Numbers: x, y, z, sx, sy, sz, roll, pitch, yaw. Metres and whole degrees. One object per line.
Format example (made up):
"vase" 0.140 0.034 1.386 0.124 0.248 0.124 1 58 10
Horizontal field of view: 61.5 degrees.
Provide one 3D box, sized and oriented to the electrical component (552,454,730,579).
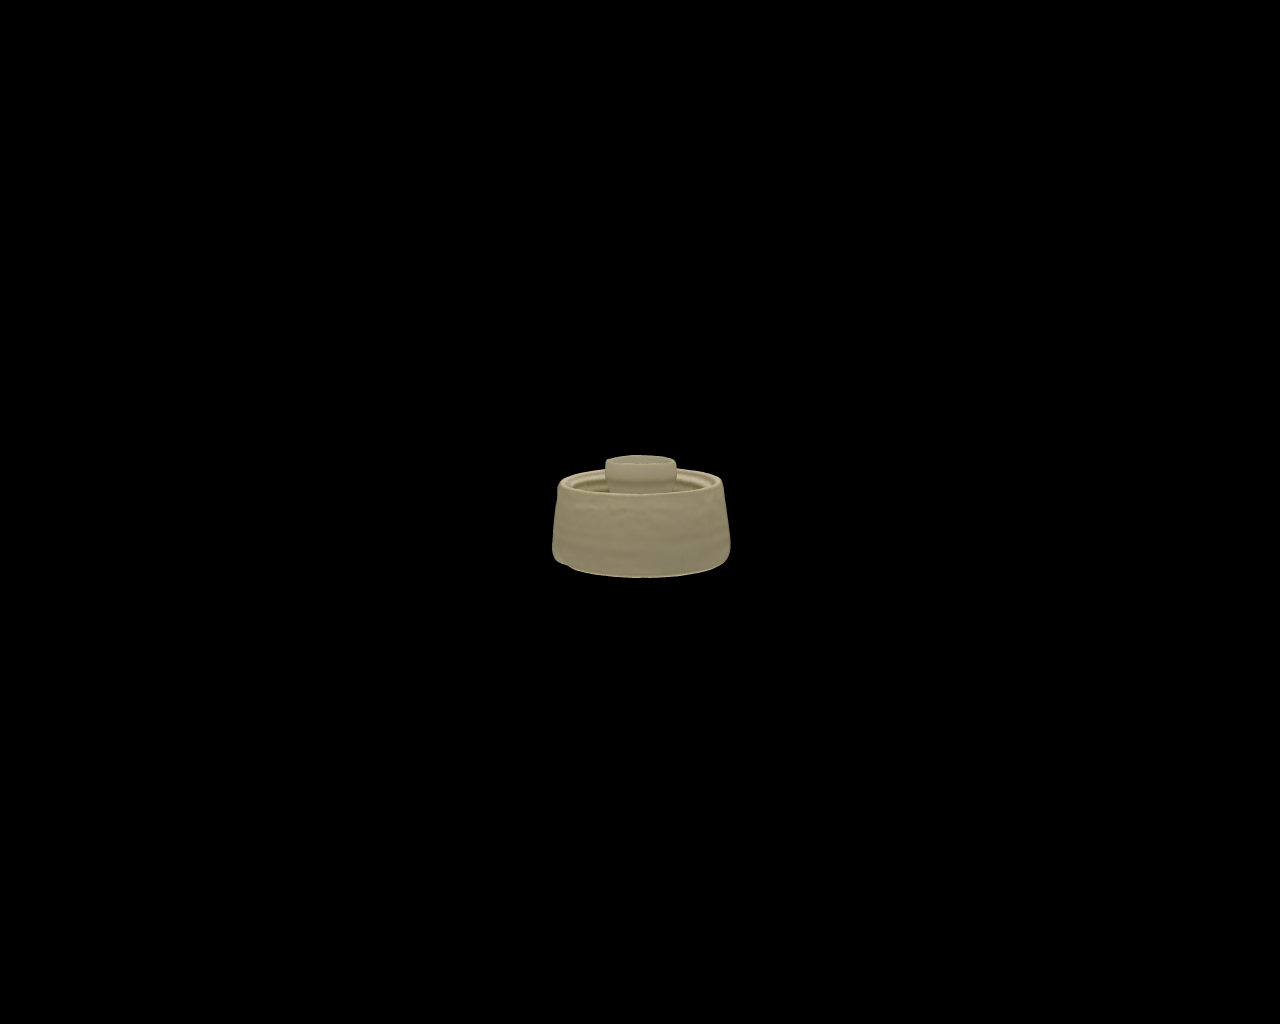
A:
"electrical component" 0.001 -0.003 0.650 0.108 0.060 0.108 0 12 0
